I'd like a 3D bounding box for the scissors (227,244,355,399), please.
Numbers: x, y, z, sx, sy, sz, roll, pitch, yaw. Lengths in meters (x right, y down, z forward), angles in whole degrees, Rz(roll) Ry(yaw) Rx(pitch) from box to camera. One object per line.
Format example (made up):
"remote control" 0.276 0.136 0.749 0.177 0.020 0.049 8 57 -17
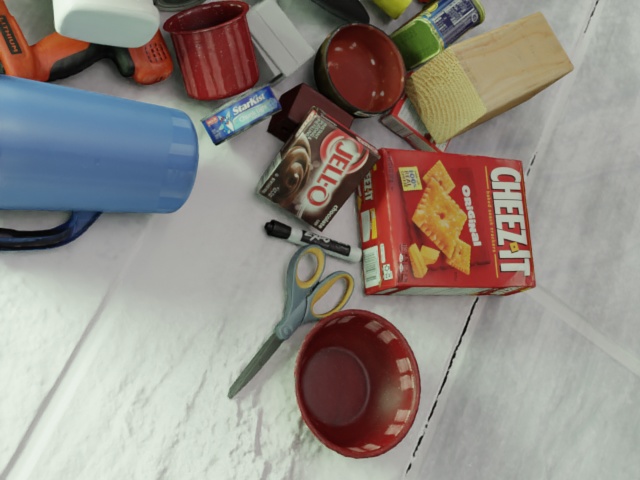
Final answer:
"scissors" -0.042 0.079 1.165 0.201 0.016 0.096 -34 108 -30

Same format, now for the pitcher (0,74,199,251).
"pitcher" -0.248 -0.077 1.033 0.242 0.149 0.145 5 62 -33

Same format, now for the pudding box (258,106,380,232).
"pudding box" -0.002 -0.078 1.180 0.090 0.039 0.114 32 110 -19

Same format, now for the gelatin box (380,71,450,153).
"gelatin box" 0.126 -0.152 1.311 0.089 0.030 0.073 36 63 -19

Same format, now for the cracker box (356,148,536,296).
"cracker box" 0.151 -0.018 1.271 0.213 0.072 0.164 2 78 -30

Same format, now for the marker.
"marker" -0.008 0.001 1.206 0.121 0.020 0.020 19 70 -25

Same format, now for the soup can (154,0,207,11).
"soup can" -0.160 -0.309 1.160 0.068 0.069 0.102 -6 83 -31

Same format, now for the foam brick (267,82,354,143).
"foam brick" -0.011 -0.132 1.215 0.078 0.053 0.051 32 65 -20

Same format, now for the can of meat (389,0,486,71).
"can of meat" 0.138 -0.256 1.301 0.083 0.102 0.057 -42 100 -28

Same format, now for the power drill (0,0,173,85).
"power drill" -0.259 -0.232 1.093 0.187 0.057 0.184 -22 87 -31

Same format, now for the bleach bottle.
"bleach bottle" -0.222 -0.322 1.077 0.102 0.068 0.251 4 67 -28

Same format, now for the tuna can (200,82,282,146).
"tuna can" -0.085 -0.136 1.154 0.086 0.086 0.034 -33 97 -31

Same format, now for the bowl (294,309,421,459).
"bowl" 0.030 0.159 1.171 0.161 0.055 0.162 7 76 -29

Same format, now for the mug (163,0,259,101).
"mug" -0.115 -0.205 1.143 0.093 0.117 0.081 -20 120 -12

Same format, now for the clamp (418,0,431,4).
"clamp" 0.193 -0.348 1.389 0.120 0.039 0.171 49 67 -19

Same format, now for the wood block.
"wood block" 0.208 -0.201 1.307 0.205 0.091 0.090 -28 86 -43
